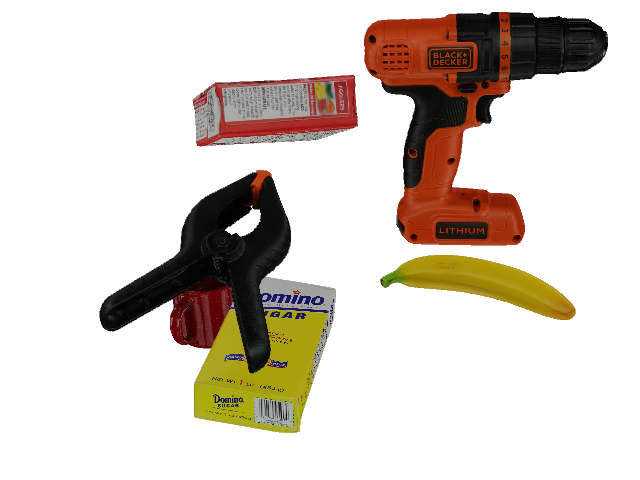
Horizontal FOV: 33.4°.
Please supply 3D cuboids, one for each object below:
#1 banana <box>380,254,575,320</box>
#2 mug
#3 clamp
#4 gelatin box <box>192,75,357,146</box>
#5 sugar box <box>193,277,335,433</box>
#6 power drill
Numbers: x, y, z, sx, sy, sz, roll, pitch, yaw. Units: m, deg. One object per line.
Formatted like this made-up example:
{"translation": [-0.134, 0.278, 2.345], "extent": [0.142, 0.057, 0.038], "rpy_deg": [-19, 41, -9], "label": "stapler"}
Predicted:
{"translation": [0.164, 0.047, 1.106], "extent": [0.198, 0.037, 0.069], "rpy_deg": [8, 39, 11], "label": "banana"}
{"translation": [-0.131, 0.074, 1.201], "extent": [0.093, 0.081, 0.117], "rpy_deg": [11, 33, 22], "label": "mug"}
{"translation": [-0.080, 0.015, 0.755], "extent": [0.120, 0.171, 0.039], "rpy_deg": [12, -44, 2], "label": "clamp"}
{"translation": [-0.027, -0.069, 0.574], "extent": [0.073, 0.030, 0.089], "rpy_deg": [-5, 3, -13], "label": "gelatin box"}
{"translation": [-0.046, 0.097, 0.966], "extent": [0.093, 0.048, 0.176], "rpy_deg": [8, 33, 7], "label": "sugar box"}
{"translation": [0.129, -0.089, 0.848], "extent": [0.184, 0.188, 0.057], "rpy_deg": [1, 27, 8], "label": "power drill"}
